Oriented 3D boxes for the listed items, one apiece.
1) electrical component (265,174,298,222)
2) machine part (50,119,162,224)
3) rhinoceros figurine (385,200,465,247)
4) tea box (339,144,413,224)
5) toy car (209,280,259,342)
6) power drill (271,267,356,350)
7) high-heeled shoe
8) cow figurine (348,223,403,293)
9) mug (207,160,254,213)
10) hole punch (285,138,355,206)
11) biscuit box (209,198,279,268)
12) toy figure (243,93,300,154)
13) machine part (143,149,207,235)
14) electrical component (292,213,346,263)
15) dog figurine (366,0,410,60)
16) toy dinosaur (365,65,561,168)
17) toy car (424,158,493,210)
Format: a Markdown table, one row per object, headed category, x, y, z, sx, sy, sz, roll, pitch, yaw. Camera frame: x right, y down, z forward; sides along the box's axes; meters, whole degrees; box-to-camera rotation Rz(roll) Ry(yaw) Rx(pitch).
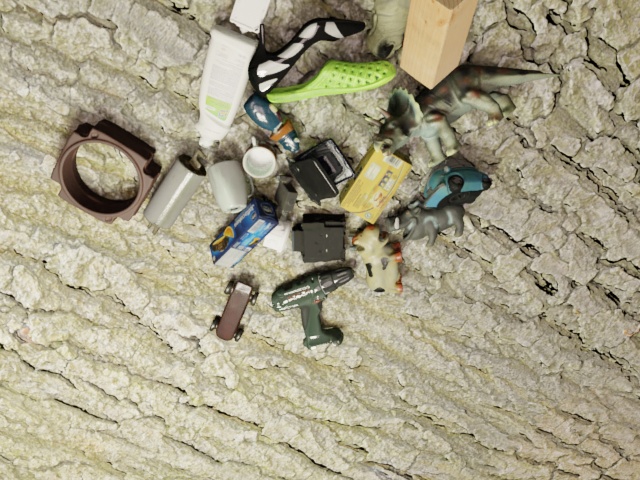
| category | x | y | z | sx | sy | sz | roll | pitch | yaw |
| --- | --- | --- | --- | --- | --- | --- | --- | --- | --- |
| electrical component | -0.091 | -0.104 | 1.261 | 0.045 | 0.078 | 0.102 | 4 | 126 | -30 |
| machine part | -0.484 | -0.151 | 1.221 | 0.201 | 0.087 | 0.201 | 33 | 113 | -14 |
| rhinoceros figurine | 0.254 | -0.045 | 1.288 | 0.190 | 0.073 | 0.111 | -12 | 118 | 6 |
| tea box | 0.126 | -0.135 | 1.243 | 0.098 | 0.068 | 0.169 | 29 | 114 | -13 |
| toy car | -0.225 | 0.185 | 1.413 | 0.089 | 0.053 | 0.202 | 24 | 119 | -1 |
| power drill | 0.002 | 0.180 | 1.399 | 0.232 | 0.086 | 0.207 | -14 | 120 | 8 |
| high-heeled shoe | -0.025 | -0.373 | 1.100 | 0.249 | 0.086 | 0.145 | -6 | 117 | -8 |
| cow figurine | 0.140 | 0.044 | 1.329 | 0.127 | 0.085 | 0.194 | -7 | 122 | 4 |
| mug | -0.198 | -0.116 | 1.226 | 0.081 | 0.109 | 0.107 | -22 | 74 | 37 |
| hole punch | 0.004 | -0.158 | 1.226 | 0.116 | 0.092 | 0.142 | -6 | 128 | 53 |
| biscuit box | -0.182 | -0.014 | 1.272 | 0.059 | 0.063 | 0.202 | 16 | 135 | -42 |
| toy figure | -0.099 | -0.256 | 1.186 | 0.154 | 0.064 | 0.058 | 42 | 73 | -24 |
| machine part | -0.338 | -0.111 | 1.248 | 0.079 | 0.079 | 0.243 | 32 | 113 | -16 |
| electrical component | -0.003 | -0.004 | 1.316 | 0.134 | 0.058 | 0.114 | -2 | 115 | 0 |
| dog figurine | 0.126 | -0.474 | 1.052 | 0.190 | 0.121 | 0.172 | -49 | 63 | 32 |
| toy dinosaur | 0.282 | -0.294 | 1.139 | 0.405 | 0.131 | 0.192 | -35 | 92 | 2 |
| toy car | 0.305 | -0.137 | 1.221 | 0.162 | 0.103 | 0.109 | -11 | 159 | -22 |
